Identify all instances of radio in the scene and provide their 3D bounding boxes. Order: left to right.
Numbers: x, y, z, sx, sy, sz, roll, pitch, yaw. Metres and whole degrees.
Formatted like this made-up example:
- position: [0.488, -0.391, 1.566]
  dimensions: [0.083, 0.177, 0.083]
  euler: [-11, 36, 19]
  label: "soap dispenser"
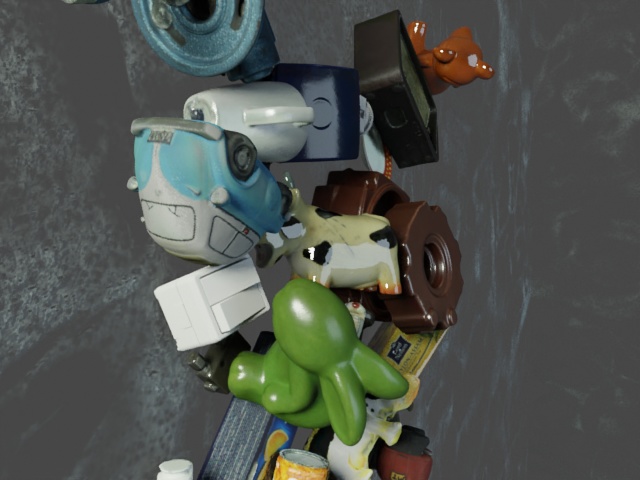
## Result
- position: [0.124, -0.220, 0.834]
  dimensions: [0.229, 0.073, 0.131]
  euler: [46, 40, -51]
  label: "radio"

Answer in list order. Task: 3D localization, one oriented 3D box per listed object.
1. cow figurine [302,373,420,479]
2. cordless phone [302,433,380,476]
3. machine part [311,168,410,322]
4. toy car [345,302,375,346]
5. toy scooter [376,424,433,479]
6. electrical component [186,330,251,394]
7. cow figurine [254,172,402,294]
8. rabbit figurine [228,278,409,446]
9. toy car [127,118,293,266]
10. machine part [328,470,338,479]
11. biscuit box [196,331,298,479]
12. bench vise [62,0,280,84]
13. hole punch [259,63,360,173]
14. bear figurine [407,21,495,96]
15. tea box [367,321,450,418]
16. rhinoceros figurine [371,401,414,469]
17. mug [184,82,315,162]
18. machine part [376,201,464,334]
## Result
- position: [0.055, 0.228, 0.681]
  dimensions: [0.167, 0.098, 0.068]
  euler: [-52, 158, -25]
  label: "cow figurine"
- position: [0.022, 0.356, 0.760]
  dimensions: [0.146, 0.089, 0.184]
  euler: [-47, 144, -49]
  label: "cordless phone"
- position: [0.064, 0.012, 0.766]
  dimensions: [0.201, 0.087, 0.201]
  euler: [24, 74, -59]
  label: "machine part"
- position: [0.031, 0.144, 0.696]
  dimensions: [0.201, 0.056, 0.073]
  euler: [91, 17, -60]
  label: "toy car"
- position: [0.118, 0.340, 0.774]
  dimensions: [0.183, 0.075, 0.135]
  euler: [52, 52, -68]
  label: "toy scooter"
- position: [-0.099, 0.126, 0.554]
  dimensions: [0.063, 0.021, 0.093]
  euler: [-66, 146, -31]
  label: "electrical component"
- position: [-0.001, -0.002, 0.596]
  dimensions: [0.195, 0.085, 0.127]
  euler: [4, 84, -27]
  label: "cow figurine"
- position: [-0.008, 0.112, 0.492]
  dimensions: [0.121, 0.159, 0.170]
  euler: [-38, 153, -27]
  label: "rabbit figurine"
- position: [-0.098, -0.030, 0.462]
  dimensions: [0.161, 0.109, 0.103]
  euler: [47, 60, -58]
  label: "toy car"
- position: [-0.004, 0.353, 0.632]
  dimensions: [0.079, 0.079, 0.242]
  euler: [-43, 131, -51]
  label: "machine part"
- position: [-0.064, 0.200, 0.584]
  dimensions: [0.059, 0.063, 0.203]
  euler: [60, 44, -47]
  label: "biscuit box"
- position: [-0.110, -0.219, 0.401]
  dimensions: [0.240, 0.129, 0.223]
  euler: [-50, 135, -56]
  label: "bench vise"
- position: [-0.015, -0.142, 0.611]
  dimensions: [0.116, 0.092, 0.142]
  euler: [-17, 112, -55]
  label: "hole punch"
- position: [0.211, -0.311, 0.892]
  dimensions: [0.196, 0.120, 0.132]
  euler: [-171, -85, -80]
  label: "bear figurine"
- position: [0.111, 0.172, 0.799]
  dimensions: [0.169, 0.068, 0.098]
  euler: [-51, -177, -18]
  label: "tea box"
- position: [0.101, 0.273, 0.874]
  dimensions: [0.112, 0.073, 0.190]
  euler: [0, 93, -62]
  label: "rhinoceros figurine"
- position: [-0.066, -0.111, 0.510]
  dimensions: [0.107, 0.110, 0.080]
  euler: [-14, 109, -46]
  label: "mug"
- position: [0.137, 0.035, 0.722]
  dimensions: [0.179, 0.056, 0.179]
  euler: [16, 69, -50]
  label: "machine part"
